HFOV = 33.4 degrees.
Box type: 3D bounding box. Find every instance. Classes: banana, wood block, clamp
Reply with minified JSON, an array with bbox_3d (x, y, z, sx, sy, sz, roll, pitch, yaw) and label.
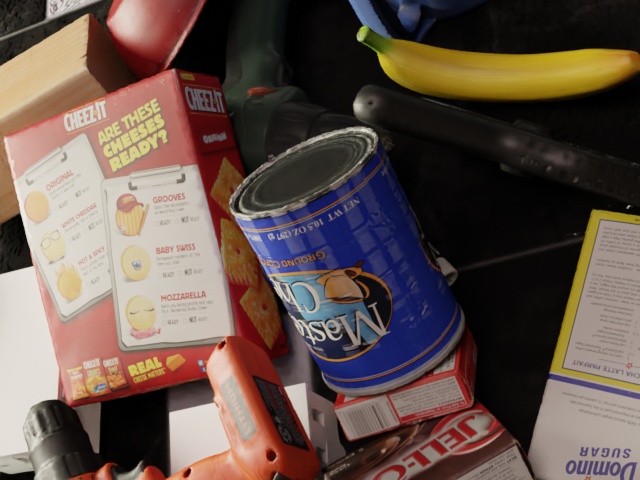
[{"bbox_3d":[0.126,-0.120,0.760,0.198,0.069,0.037,7,85,17],"label":"banana"},{"bbox_3d":[-0.255,-0.092,0.913,0.206,0.090,0.091,-27,40,15],"label":"wood block"},{"bbox_3d":[0.134,-0.063,0.717,0.210,0.164,0.036,18,101,9],"label":"clamp"}]

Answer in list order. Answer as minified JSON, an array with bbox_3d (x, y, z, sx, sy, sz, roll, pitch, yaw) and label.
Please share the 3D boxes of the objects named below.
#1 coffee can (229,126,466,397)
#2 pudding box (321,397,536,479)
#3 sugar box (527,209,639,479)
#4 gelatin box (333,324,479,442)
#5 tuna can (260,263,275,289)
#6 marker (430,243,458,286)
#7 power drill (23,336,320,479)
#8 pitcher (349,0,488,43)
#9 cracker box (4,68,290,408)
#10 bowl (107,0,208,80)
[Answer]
[{"bbox_3d":[0.019,0.014,0.680,0.103,0.140,0.103,-24,22,10],"label":"coffee can"},{"bbox_3d":[0.064,0.145,0.656,0.113,0.039,0.090,-31,16,-4],"label":"pudding box"},{"bbox_3d":[0.195,0.075,0.658,0.093,0.048,0.176,11,79,30],"label":"sugar box"},{"bbox_3d":[0.059,0.093,0.704,0.089,0.073,0.030,-20,107,17],"label":"gelatin box"},{"bbox_3d":[-0.005,0.001,0.765,0.034,0.086,0.086,19,79,33],"label":"tuna can"},{"bbox_3d":[0.057,-0.010,0.778,0.020,0.020,0.121,-43,57,4],"label":"marker"},{"bbox_3d":[-0.105,0.145,0.699,0.188,0.057,0.184,-38,60,14],"label":"power drill"},{"bbox_3d":[0.052,-0.253,0.749,0.145,0.242,0.149,-31,66,13],"label":"pitcher"},{"bbox_3d":[-0.129,0.002,0.789,0.164,0.072,0.214,-16,86,25],"label":"cracker box"},{"bbox_3d":[-0.131,-0.206,0.881,0.162,0.055,0.162,-51,23,32],"label":"bowl"}]
